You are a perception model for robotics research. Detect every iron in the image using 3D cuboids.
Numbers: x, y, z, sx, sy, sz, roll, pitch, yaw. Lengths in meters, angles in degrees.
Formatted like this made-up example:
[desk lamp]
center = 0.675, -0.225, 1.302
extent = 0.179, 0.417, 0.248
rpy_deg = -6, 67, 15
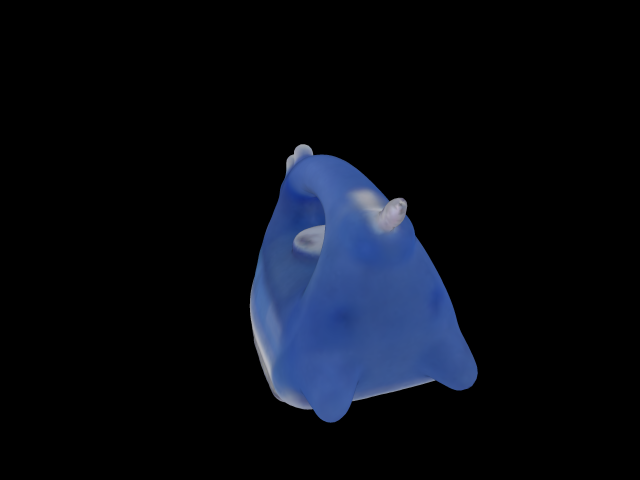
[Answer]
[iron]
center = 0.004, 0.001, 0.400
extent = 0.119, 0.141, 0.257
rpy_deg = -8, 26, -17
